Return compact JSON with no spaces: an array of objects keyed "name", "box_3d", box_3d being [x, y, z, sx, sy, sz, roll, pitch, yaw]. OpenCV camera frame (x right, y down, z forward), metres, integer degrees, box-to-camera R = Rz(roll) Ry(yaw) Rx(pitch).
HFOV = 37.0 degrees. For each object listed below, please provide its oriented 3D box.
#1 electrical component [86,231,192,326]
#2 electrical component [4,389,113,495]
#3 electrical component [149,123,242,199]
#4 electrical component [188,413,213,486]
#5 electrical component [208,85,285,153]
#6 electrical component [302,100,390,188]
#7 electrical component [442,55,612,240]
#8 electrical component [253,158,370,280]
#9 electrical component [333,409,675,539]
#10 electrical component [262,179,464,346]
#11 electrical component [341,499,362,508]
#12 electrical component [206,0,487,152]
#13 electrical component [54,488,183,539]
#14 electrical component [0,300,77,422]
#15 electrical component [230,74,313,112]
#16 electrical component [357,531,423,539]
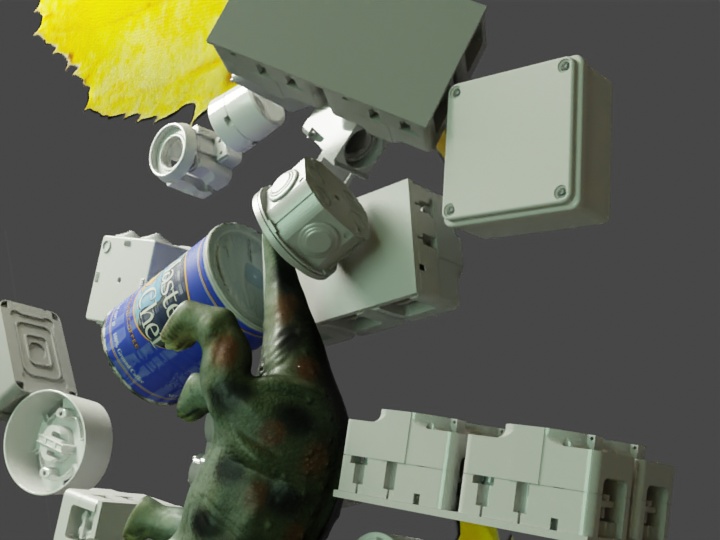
[{"name":"electrical component","box_3d":[-0.210,0.014,1.021,0.100,0.048,0.099,6,82,42]},{"name":"electrical component","box_3d":[-0.287,0.167,1.030,0.099,0.064,0.099,-14,69,38]},{"name":"electrical component","box_3d":[-0.158,-0.104,1.003,0.078,0.057,0.058,-25,62,34]},{"name":"electrical component","box_3d":[-0.116,0.170,0.889,0.074,0.052,0.138,3,80,42]},{"name":"electrical component","box_3d":[-0.101,-0.141,0.967,0.047,0.055,0.055,-29,60,27]},{"name":"electrical component","box_3d":[-0.011,-0.113,0.889,0.081,0.042,0.064,-56,46,13]},{"name":"electrical component","box_3d":[0.118,-0.083,0.757,0.109,0.056,0.108,-7,73,40]},{"name":"electrical component","box_3d":[-0.034,-0.037,0.775,0.051,0.080,0.080,-39,55,20]},{"name":"electrical component","box_3d":[0.090,0.130,0.685,0.186,0.105,0.060,0,77,41]},{"name":"electrical component","box_3d":[0.000,0.000,0.831,0.150,0.062,0.089,-18,66,36]},{"name":"electrical component","box_3d":[-0.034,0.162,0.826,0.055,0.048,0.066,-21,64,27]},{"name":"electrical component","box_3d":[-0.008,-0.176,0.833,0.186,0.060,0.105,24,78,15]},{"name":"electrical component","box_3d":[-0.221,0.269,0.926,0.062,0.089,0.150,5,81,42]},{"name":"electrical component","box_3d":[-0.343,0.096,1.092,0.057,0.078,0.113,-38,55,24]},{"name":"electrical component","box_3d":[-0.065,-0.185,0.920,0.061,0.096,0.061,-13,69,36]},{"name":"electrical component","box_3d":[0.025,0.213,0.757,0.055,0.047,0.055,-13,69,38]}]
